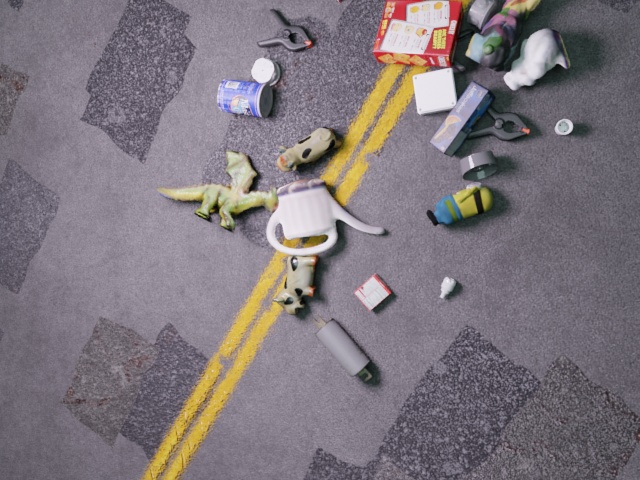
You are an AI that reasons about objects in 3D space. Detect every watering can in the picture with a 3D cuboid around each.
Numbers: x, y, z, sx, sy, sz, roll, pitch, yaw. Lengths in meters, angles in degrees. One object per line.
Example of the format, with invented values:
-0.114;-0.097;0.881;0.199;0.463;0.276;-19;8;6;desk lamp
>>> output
0.005;-0.077;1.535;0.347;0.104;0.224;-11;90;4;watering can

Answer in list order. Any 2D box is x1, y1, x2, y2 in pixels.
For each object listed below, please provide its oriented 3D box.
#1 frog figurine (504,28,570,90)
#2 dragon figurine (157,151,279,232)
0.555;-0.472;1.346;0.158;0.121;0.140;-18;56;25;frog figurine
-0.305;-0.170;1.633;0.412;0.121;0.244;27;83;12;dragon figurine
